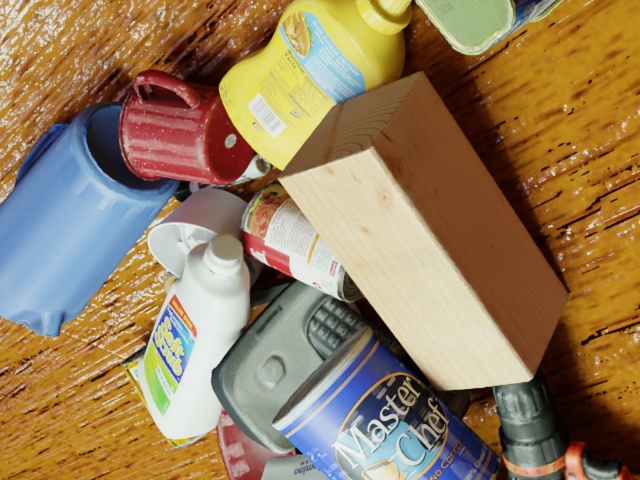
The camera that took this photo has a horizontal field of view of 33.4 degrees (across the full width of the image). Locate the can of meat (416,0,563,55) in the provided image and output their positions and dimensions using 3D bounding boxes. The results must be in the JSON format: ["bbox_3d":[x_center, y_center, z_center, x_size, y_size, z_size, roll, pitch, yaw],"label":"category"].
[{"bbox_3d":[0.097,-0.172,0.658,0.102,0.083,0.058,51,136,2],"label":"can of meat"}]

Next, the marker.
[{"bbox_3d":[-0.090,-0.053,0.941,0.121,0.020,0.020,-15,106,45],"label":"marker"}]

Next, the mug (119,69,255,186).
[{"bbox_3d":[-0.109,-0.097,0.873,0.082,0.093,0.117,11,149,29],"label":"mug"}]

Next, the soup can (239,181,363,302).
[{"bbox_3d":[-0.006,0.001,0.869,0.102,0.068,0.068,25,130,26],"label":"soup can"}]

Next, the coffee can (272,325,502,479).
[{"bbox_3d":[0.049,0.148,0.792,0.140,0.102,0.103,44,137,0],"label":"coffee can"}]

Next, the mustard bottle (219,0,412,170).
[{"bbox_3d":[0.006,-0.131,0.780,0.096,0.058,0.192,52,137,0],"label":"mustard bottle"}]

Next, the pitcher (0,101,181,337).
[{"bbox_3d":[-0.232,-0.033,1.009,0.149,0.144,0.243,43,134,-7],"label":"pitcher"}]

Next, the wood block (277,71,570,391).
[{"bbox_3d":[0.077,0.000,0.747,0.090,0.090,0.206,-15,121,45],"label":"wood block"}]

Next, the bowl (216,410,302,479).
[{"bbox_3d":[-0.037,0.202,1.014,0.162,0.055,0.162,33,131,48],"label":"bowl"}]

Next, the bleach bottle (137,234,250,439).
[{"bbox_3d":[-0.108,0.076,0.945,0.103,0.068,0.251,64,151,31],"label":"bleach bottle"}]

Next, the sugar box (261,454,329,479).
[{"bbox_3d":[0.030,0.246,0.901,0.093,0.048,0.176,-11,127,28],"label":"sugar box"}]

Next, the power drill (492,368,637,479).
[{"bbox_3d":[0.223,0.165,0.765,0.188,0.057,0.184,-1,122,33],"label":"power drill"}]

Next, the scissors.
[{"bbox_3d":[-0.087,0.045,1.004,0.096,0.016,0.202,52,137,2],"label":"scissors"}]
